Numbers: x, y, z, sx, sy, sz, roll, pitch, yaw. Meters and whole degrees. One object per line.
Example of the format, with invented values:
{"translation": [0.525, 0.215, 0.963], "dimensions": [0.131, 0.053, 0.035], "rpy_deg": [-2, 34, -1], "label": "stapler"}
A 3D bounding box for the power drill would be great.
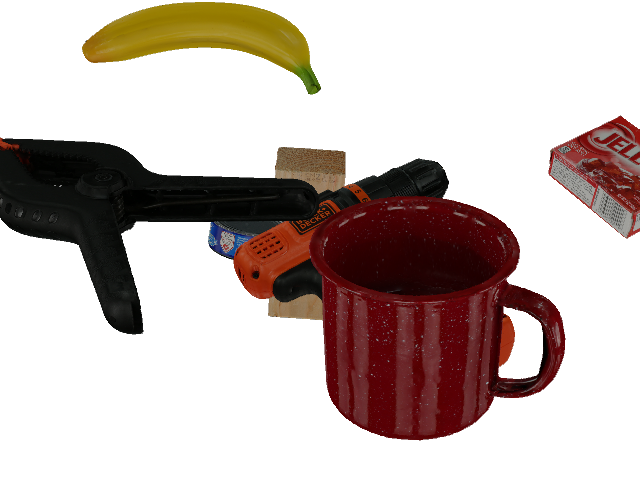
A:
{"translation": [0.054, 0.028, 0.773], "dimensions": [0.184, 0.057, 0.188], "rpy_deg": [-29, 49, -16], "label": "power drill"}

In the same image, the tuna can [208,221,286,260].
{"translation": [-0.075, -0.006, 1.128], "dimensions": [0.086, 0.034, 0.086], "rpy_deg": [9, 19, -3], "label": "tuna can"}

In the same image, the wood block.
{"translation": [-0.019, -0.009, 1.398], "dimensions": [0.090, 0.206, 0.091], "rpy_deg": [4, 25, -1], "label": "wood block"}

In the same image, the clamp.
{"translation": [-0.117, -0.024, 0.637], "dimensions": [0.210, 0.036, 0.164], "rpy_deg": [26, 38, 35], "label": "clamp"}

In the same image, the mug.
{"translation": [0.053, 0.039, 0.486], "dimensions": [0.117, 0.081, 0.093], "rpy_deg": [11, 32, 22], "label": "mug"}

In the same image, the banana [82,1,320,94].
{"translation": [-0.093, -0.167, 0.879], "dimensions": [0.198, 0.069, 0.037], "rpy_deg": [7, -35, 2], "label": "banana"}

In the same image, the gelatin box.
{"translation": [0.228, -0.050, 0.803], "dimensions": [0.073, 0.030, 0.089], "rpy_deg": [-25, 50, -22], "label": "gelatin box"}
